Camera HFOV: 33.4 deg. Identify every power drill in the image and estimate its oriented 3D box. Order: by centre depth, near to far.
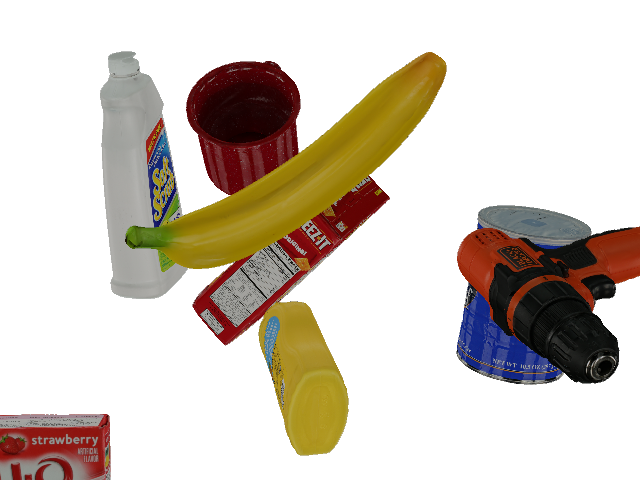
[{"bbox_3d":[0.212,0.030,0.757,0.187,0.057,0.184,-9,28,-15],"label":"power drill"}]

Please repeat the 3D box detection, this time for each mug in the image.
[{"bbox_3d":[-0.057,-0.098,0.900,0.093,0.117,0.081,12,-32,11],"label":"mug"}]

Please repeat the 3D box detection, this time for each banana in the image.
[{"bbox_3d":[-0.011,-0.035,0.599,0.198,0.037,0.069,-32,-15,-2],"label":"banana"}]

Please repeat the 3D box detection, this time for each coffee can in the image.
[{"bbox_3d":[0.187,0.048,0.991,0.103,0.140,0.103,6,17,-2],"label":"coffee can"}]

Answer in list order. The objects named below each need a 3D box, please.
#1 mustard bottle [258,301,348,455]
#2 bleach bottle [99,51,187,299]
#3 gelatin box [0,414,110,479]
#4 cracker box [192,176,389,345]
[{"bbox_3d":[-0.023,0.115,1.034,0.058,0.096,0.192,-5,28,-12],"label":"mustard bottle"},{"bbox_3d":[-0.194,-0.071,1.125,0.068,0.251,0.102,4,27,18],"label":"bleach bottle"},{"bbox_3d":[-0.152,0.127,0.544,0.089,0.073,0.030,0,6,-4],"label":"gelatin box"},{"bbox_3d":[-0.036,0.012,1.259,0.214,0.072,0.164,-43,-1,29],"label":"cracker box"}]
